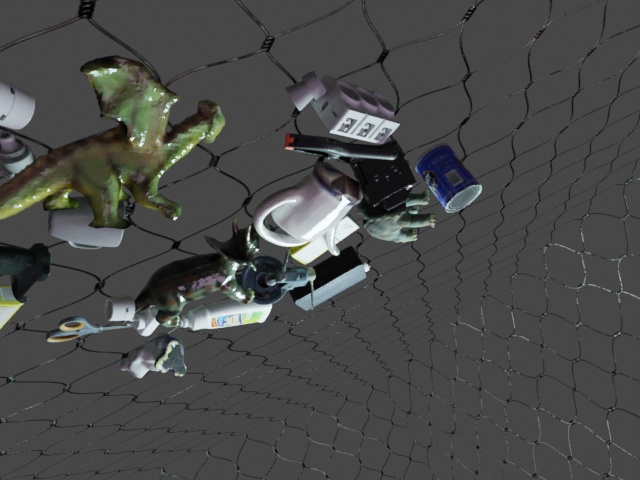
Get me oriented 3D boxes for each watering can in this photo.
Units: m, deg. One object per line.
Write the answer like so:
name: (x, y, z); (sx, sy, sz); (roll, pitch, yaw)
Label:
watering can: (0.004, -0.058, 1.152); (0.222, 0.106, 0.345); (-41, 149, 20)

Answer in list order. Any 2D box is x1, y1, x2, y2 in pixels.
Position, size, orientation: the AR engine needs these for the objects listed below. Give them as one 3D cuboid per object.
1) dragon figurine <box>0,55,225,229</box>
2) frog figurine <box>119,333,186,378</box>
dragon figurine: (-0.296, -0.135, 0.701); (0.413, 0.124, 0.238); (-13, 129, -47)
frog figurine: (-0.451, 0.309, 1.385); (0.159, 0.123, 0.137); (-1, 175, 26)
